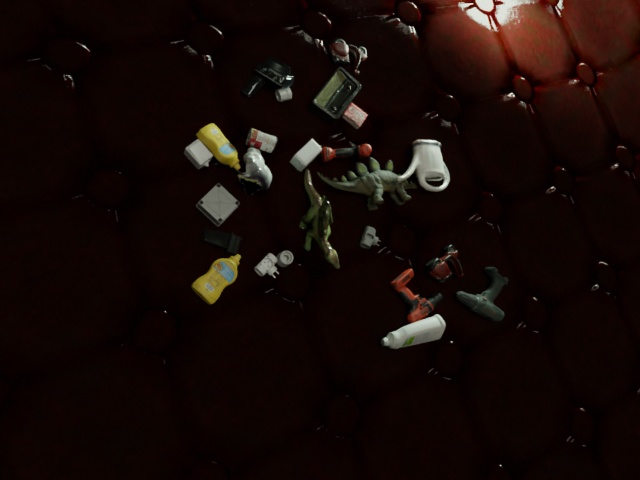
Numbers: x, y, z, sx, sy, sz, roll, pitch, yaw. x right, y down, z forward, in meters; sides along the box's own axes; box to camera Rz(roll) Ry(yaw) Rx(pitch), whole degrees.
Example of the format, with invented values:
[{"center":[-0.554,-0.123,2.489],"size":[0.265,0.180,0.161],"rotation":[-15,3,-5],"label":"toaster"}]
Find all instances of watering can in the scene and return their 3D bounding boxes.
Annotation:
[{"center":[0.426,-0.315,2.142],"size":[0.347,0.103,0.227],"rotation":[4,74,-41],"label":"watering can"}]

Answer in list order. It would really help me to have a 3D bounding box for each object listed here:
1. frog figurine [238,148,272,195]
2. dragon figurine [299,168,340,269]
[{"center":[-0.226,-0.261,1.880],"size":[0.135,0.122,0.163],"rotation":[46,49,-42],"label":"frog figurine"},{"center":[0.006,-0.094,1.859],"size":[0.122,0.240,0.413],"rotation":[-8,81,-19],"label":"dragon figurine"}]
